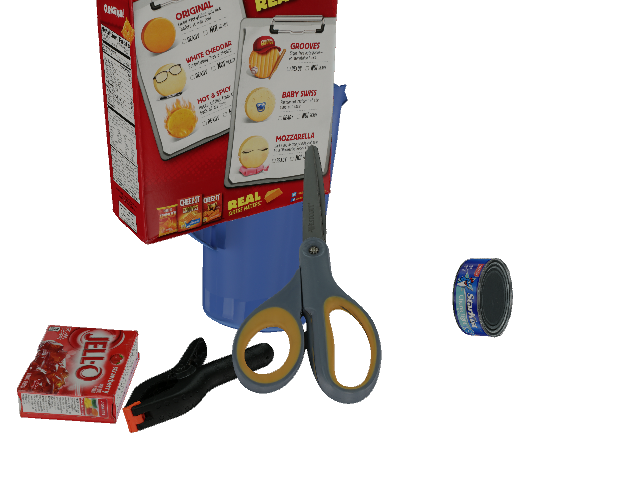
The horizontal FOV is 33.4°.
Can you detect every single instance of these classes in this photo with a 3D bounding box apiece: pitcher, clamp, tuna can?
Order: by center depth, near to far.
[{"bbox_3d":[-0.061,-0.040,1.015,0.149,0.243,0.145,7,13,5],"label":"pitcher"},{"bbox_3d":[-0.131,0.147,1.117,0.120,0.039,0.171,-11,19,36],"label":"clamp"},{"bbox_3d":[0.177,0.062,1.161,0.034,0.086,0.086,0,0,34],"label":"tuna can"}]

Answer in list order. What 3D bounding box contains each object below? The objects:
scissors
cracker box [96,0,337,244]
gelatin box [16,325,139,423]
[{"bbox_3d":[-0.021,0.019,0.665,0.096,0.202,0.016,-14,-39,-9],"label":"scissors"},{"bbox_3d":[-0.073,-0.121,0.769,0.163,0.214,0.072,-17,33,-30],"label":"cracker box"},{"bbox_3d":[-0.184,0.101,0.821,0.073,0.030,0.089,4,30,2],"label":"gelatin box"}]
